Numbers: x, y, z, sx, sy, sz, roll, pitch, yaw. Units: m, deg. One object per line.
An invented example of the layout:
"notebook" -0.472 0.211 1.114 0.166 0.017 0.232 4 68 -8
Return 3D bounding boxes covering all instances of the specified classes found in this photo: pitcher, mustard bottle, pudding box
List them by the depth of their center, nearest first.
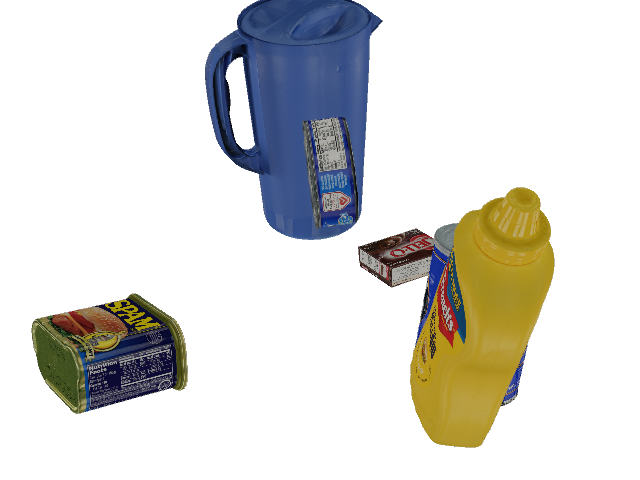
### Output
"mustard bottle" 0.098 0.039 0.640 0.058 0.096 0.192 7 -40 -3
"pitcher" -0.022 -0.122 1.105 0.149 0.243 0.144 9 36 16
"pudding box" 0.127 0.025 1.615 0.113 0.039 0.090 -19 28 -25

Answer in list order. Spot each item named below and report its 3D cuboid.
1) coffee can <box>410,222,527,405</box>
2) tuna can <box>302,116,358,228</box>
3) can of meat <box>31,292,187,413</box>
"coffee can" 0.143 0.067 0.975 0.103 0.140 0.103 7 21 -3
"tuna can" 0.008 -0.054 0.836 0.033 0.086 0.086 -7 0 -2
"can of meat" -0.160 0.084 0.802 0.083 0.057 0.102 -12 21 -31
